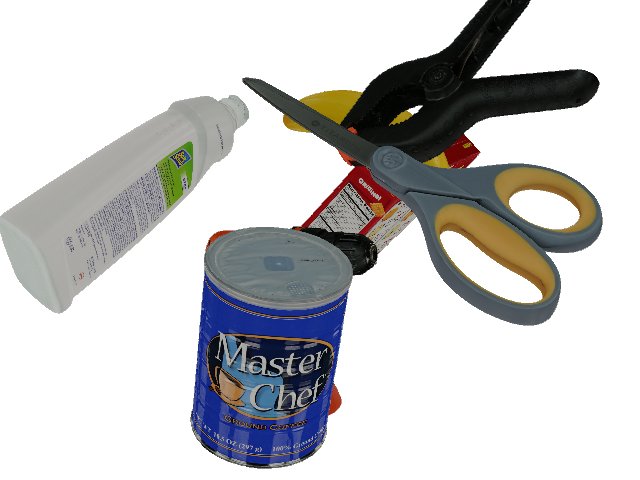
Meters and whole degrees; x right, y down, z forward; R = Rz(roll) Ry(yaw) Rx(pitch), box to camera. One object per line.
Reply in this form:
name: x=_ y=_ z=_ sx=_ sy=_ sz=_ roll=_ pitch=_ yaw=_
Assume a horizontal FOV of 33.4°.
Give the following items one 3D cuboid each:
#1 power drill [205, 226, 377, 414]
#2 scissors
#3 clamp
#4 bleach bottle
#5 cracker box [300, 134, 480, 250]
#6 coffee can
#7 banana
power drill: x=-0.024 y=0.078 z=1.057 sx=0.185 sy=0.188 sz=0.057 roll=1 pitch=10 yaw=30
scissors: x=0.055 y=-0.039 z=0.527 sx=0.096 sy=0.202 sz=0.016 roll=-28 pitch=-32 yaw=-22
clamp: x=0.091 y=-0.092 z=0.688 sx=0.039 sy=0.171 sz=0.120 roll=48 pitch=8 yaw=-41
bleach bottle: x=-0.161 y=-0.048 z=0.948 sx=0.068 sy=0.102 sz=0.250 roll=35 pitch=58 yaw=26
cracker box: x=0.065 y=-0.044 z=1.251 sx=0.163 sy=0.072 sz=0.214 roll=-26 pitch=-17 yaw=-52
coffee can: x=-0.037 y=0.075 z=0.762 sx=0.102 sy=0.140 sz=0.103 roll=6 pitch=28 yaw=-4
banana: x=0.042 y=-0.088 z=0.901 sx=0.198 sy=0.070 sz=0.037 roll=36 pitch=23 yaw=34
